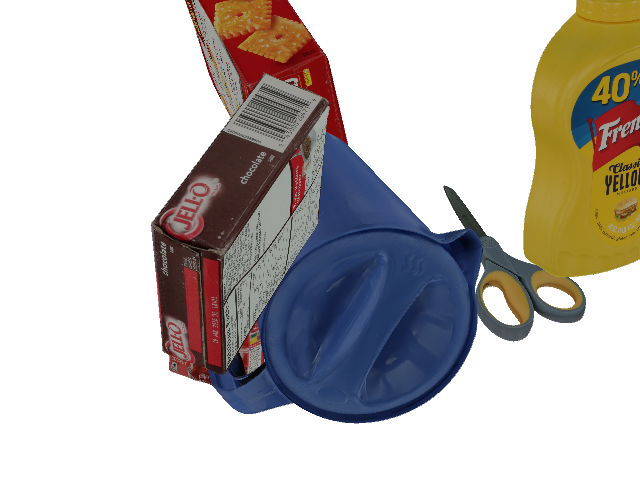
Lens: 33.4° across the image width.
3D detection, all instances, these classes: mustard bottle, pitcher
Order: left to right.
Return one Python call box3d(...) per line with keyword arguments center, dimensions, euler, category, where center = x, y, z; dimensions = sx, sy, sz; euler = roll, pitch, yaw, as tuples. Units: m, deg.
box3d(center=(-0.003, 0.013, 0.735), dimensions=(0.149, 0.145, 0.243), euler=(5, 22, -15), category="pitcher")
box3d(center=(0.172, -0.077, 0.649), dimensions=(0.096, 0.192, 0.058), euler=(-15, 29, -22), category="mustard bottle")

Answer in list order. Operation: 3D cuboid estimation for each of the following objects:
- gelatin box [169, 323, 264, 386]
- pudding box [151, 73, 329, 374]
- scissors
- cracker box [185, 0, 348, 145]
box3d(center=(-0.091, 0.088, 0.925), dimensions=(0.089, 0.073, 0.030), euler=(16, 20, 31), category="gelatin box")
box3d(center=(-0.035, -0.008, 0.498), dimensions=(0.039, 0.113, 0.090), euler=(22, -39, 14), category="pudding box")
box3d(center=(0.160, 0.012, 0.890), dimensions=(0.096, 0.016, 0.201), euler=(1, 37, -1), category="scissors")
box3d(center=(-0.049, -0.145, 0.899), dimensions=(0.072, 0.214, 0.164), euler=(-23, -40, -7), category="cracker box")
